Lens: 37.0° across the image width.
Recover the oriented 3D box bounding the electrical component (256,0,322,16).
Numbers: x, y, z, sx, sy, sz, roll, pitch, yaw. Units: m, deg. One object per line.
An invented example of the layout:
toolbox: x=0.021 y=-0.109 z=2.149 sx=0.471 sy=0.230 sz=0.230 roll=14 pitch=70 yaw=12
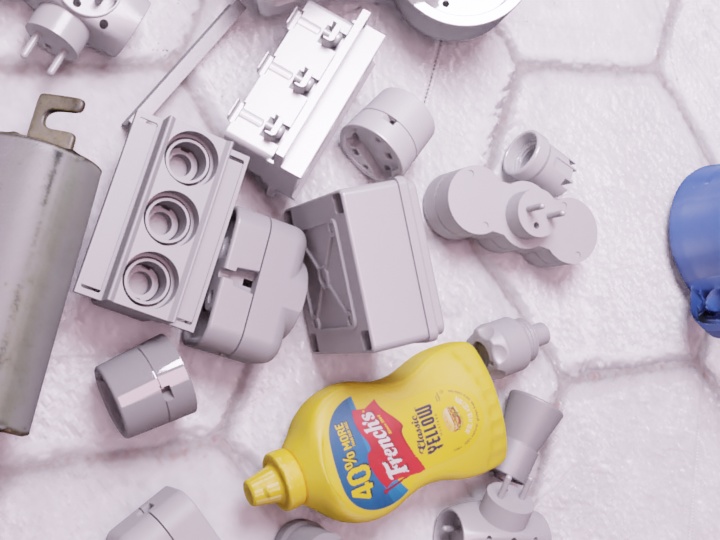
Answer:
electrical component: x=-0.011 y=-0.243 z=0.740 sx=0.150 sy=0.061 sz=0.089 roll=-18 pitch=85 yaw=-4

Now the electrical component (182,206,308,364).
electrical component: x=-0.074 y=0.012 z=0.719 sx=0.059 sy=0.054 sz=0.095 roll=19 pitch=77 yaw=-24

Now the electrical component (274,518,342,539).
electrical component: x=-0.032 y=0.191 z=0.727 sx=0.040 sy=0.046 sz=0.040 roll=2 pitch=85 yaw=-27

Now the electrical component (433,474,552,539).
electrical component: x=0.103 y=0.183 z=0.788 sx=0.077 sy=0.043 sz=0.079 roll=9 pitch=113 yaw=-26

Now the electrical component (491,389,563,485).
electrical component: x=0.121 y=0.129 z=0.815 sx=0.044 sy=0.044 sz=0.065 roll=32 pitch=77 yaw=-21

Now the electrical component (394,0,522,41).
electrical component: x=0.072 y=-0.225 z=0.807 sx=0.108 sy=0.060 sz=0.108 roll=0 pitch=84 yaw=-4

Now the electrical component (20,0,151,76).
electrical component: x=-0.186 y=-0.161 z=0.684 sx=0.077 sy=0.044 sz=0.079 roll=33 pitch=71 yaw=-20

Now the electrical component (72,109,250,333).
electrical component: x=-0.129 y=-0.029 z=0.690 sx=0.079 sy=0.063 sz=0.121 roll=22 pitch=76 yaw=-23

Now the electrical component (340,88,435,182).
electrical component: x=0.021 y=-0.099 z=0.779 sx=0.055 sy=0.055 sz=0.047 roll=47 pitch=64 yaw=-15

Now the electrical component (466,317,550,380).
electrical component: x=0.116 y=0.056 z=0.817 sx=0.062 sy=0.043 sz=0.043 roll=-16 pitch=92 yaw=-28

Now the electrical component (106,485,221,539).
electrical component: x=-0.115 y=0.193 z=0.682 sx=0.059 sy=0.054 sz=0.095 roll=-38 pitch=102 yaw=-25

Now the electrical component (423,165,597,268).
electrical component: x=0.125 y=-0.041 z=0.814 sx=0.138 sy=0.074 sz=0.052 roll=16 pitch=78 yaw=-25

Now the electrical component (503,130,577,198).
electrical component: x=0.142 y=-0.082 z=0.847 sx=0.046 sy=0.040 sz=0.040 roll=29 pitch=73 yaw=-28

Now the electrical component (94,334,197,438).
electrical component: x=-0.137 y=0.075 z=0.682 sx=0.047 sy=0.055 sz=0.055 roll=-24 pitch=96 yaw=-23

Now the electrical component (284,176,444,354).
electrical component: x=0.000 y=0.000 z=0.728 sx=0.056 sy=0.109 sz=0.108 roll=-12 pitch=90 yaw=-25

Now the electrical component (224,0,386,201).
electrical component: x=-0.041 y=-0.119 z=0.739 sx=0.063 sy=0.078 sz=0.121 roll=29 pitch=72 yaw=0
